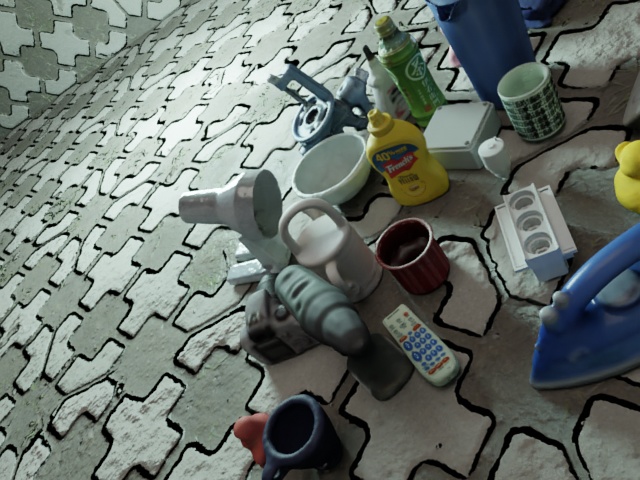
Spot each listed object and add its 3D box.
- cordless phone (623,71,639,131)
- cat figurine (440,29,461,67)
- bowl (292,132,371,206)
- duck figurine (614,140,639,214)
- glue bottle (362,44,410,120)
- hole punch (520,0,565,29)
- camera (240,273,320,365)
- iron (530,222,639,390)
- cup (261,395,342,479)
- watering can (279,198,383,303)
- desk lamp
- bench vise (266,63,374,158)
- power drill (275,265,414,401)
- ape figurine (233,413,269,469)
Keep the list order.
[{"bbox_3d":[0.452,-0.254,0.770,0.093,0.186,0.148,3,56,42],"label":"cordless phone"},{"bbox_3d":[0.295,-0.410,1.108,0.127,0.118,0.067,-4,51,38],"label":"cat figurine"},{"bbox_3d":[0.033,-0.121,1.088,0.167,0.075,0.167,-23,42,22],"label":"bowl"},{"bbox_3d":[0.412,-0.085,0.724,0.077,0.086,0.104,-33,39,11],"label":"duck figurine"},{"bbox_3d":[0.125,-0.305,1.106,0.037,0.174,0.078,21,69,49],"label":"glue bottle"},{"bbox_3d":[0.403,-0.470,1.096,0.101,0.091,0.108,-50,39,-11],"label":"hole punch"},{"bbox_3d":[-0.063,0.109,0.927,0.143,0.101,0.136,-26,41,19],"label":"camera"},{"bbox_3d":[0.318,0.058,0.621,0.258,0.142,0.118,-38,38,5],"label":"iron"},{"bbox_3d":[-0.019,0.272,0.739,0.091,0.095,0.118,11,61,45],"label":"cup"},{"bbox_3d":[0.006,0.004,0.893,0.101,0.195,0.172,-45,38,-4],"label":"watering can"},{"bbox_3d":[-0.137,-0.022,1.024,0.202,0.214,0.118,-13,46,31],"label":"desk lamp"},{"bbox_3d":[-0.003,-0.291,1.163,0.121,0.220,0.207,19,67,48],"label":"bench vise"},{"bbox_3d":[0.035,0.121,0.745,0.076,0.209,0.228,-47,38,-7],"label":"power drill"},{"bbox_3d":[-0.085,0.272,0.797,0.076,0.092,0.078,-21,42,24],"label":"ape figurine"}]
